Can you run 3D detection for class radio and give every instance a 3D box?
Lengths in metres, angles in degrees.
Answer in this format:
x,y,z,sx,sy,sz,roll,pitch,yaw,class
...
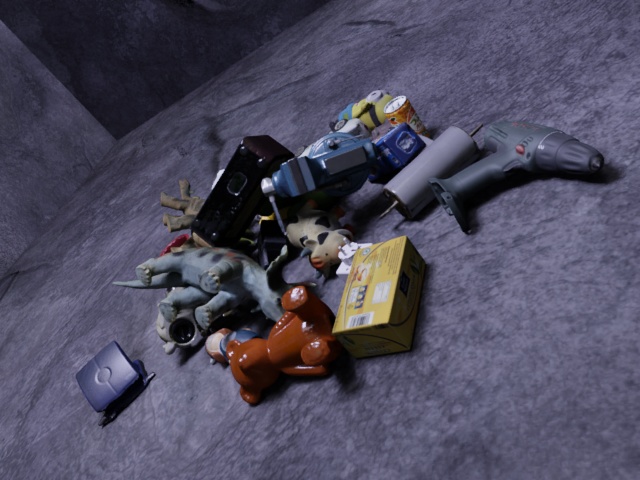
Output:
x,y,z,sx,sy,sz,roll,pitch,yaw,class
-0.153,-0.093,1.051,0.229,0.073,0.131,-56,-7,15,radio

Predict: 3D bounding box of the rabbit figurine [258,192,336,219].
x,y,z,sx,sy,sz,roll,pitch,yaw,class
-0.048,-0.101,1.147,0.170,0.121,0.159,5,64,5,rabbit figurine

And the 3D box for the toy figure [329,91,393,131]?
x,y,z,sx,sy,sz,roll,pitch,yaw,class
0.109,-0.294,1.292,0.180,0.089,0.082,-23,33,43,toy figure

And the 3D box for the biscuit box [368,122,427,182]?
x,y,z,sx,sy,sz,roll,pitch,yaw,class
0.127,-0.165,1.034,0.059,0.063,0.203,-44,7,-12,biscuit box

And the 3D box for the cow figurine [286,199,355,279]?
x,y,z,sx,sy,sz,roll,pitch,yaw,class
-0.002,-0.003,1.006,0.127,0.085,0.195,-41,31,-16,cow figurine

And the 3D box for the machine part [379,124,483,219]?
x,y,z,sx,sy,sz,roll,pitch,yaw,class
0.196,-0.119,0.947,0.243,0.079,0.079,-43,29,-4,machine part

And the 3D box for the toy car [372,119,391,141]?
x,y,z,sx,sy,sz,roll,pitch,yaw,class
0.110,-0.216,1.209,0.202,0.053,0.089,-29,34,16,toy car

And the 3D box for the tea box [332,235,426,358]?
x,y,z,sx,sy,sz,roll,pitch,yaw,class
0.090,0.082,0.794,0.098,0.068,0.170,-16,36,35,tea box

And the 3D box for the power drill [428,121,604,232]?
x,y,z,sx,sy,sz,roll,pitch,yaw,class
0.281,-0.104,0.827,0.207,0.086,0.232,-39,27,9,power drill

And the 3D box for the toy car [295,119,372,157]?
x,y,z,sx,sy,sz,roll,pitch,yaw,class
0.021,-0.195,1.173,0.202,0.073,0.056,-29,39,30,toy car

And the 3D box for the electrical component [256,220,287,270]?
x,y,z,sx,sy,sz,roll,pitch,yaw,class
-0.098,0.020,1.079,0.119,0.048,0.074,-110,29,-51,electrical component

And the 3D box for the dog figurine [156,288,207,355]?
x,y,z,sx,sy,sz,roll,pitch,yaw,class
-0.296,0.156,1.128,0.172,0.121,0.191,-51,17,-27,dog figurine

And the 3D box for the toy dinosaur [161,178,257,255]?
x,y,z,sx,sy,sz,roll,pitch,yaw,class
-0.247,-0.025,1.226,0.198,0.104,0.472,-13,40,-19,toy dinosaur

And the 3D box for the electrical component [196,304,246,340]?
x,y,z,sx,sy,sz,roll,pitch,yaw,class
-0.186,0.153,1.015,0.102,0.078,0.045,-34,57,0,electrical component

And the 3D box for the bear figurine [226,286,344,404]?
x,y,z,sx,sy,sz,roll,pitch,yaw,class
-0.067,0.163,0.802,0.196,0.131,0.120,-25,68,12,bear figurine

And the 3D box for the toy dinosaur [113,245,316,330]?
x,y,z,sx,sy,sz,roll,pitch,yaw,class
-0.191,0.066,0.973,0.405,0.131,0.192,12,23,36,toy dinosaur

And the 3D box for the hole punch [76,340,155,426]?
x,y,z,sx,sy,sz,roll,pitch,yaw,class
-0.419,0.281,1.085,0.142,0.092,0.116,-42,32,-12,hole punch

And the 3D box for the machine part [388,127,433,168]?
x,y,z,sx,sy,sz,roll,pitch,yaw,class
0.188,-0.178,1.052,0.039,0.084,0.139,-25,30,-28,machine part

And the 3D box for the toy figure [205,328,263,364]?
x,y,z,sx,sy,sz,roll,pitch,yaw,class
-0.158,0.186,0.949,0.155,0.057,0.064,-10,23,45,toy figure

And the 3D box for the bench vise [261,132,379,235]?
x,y,z,sx,sy,sz,roll,pitch,yaw,class
0.003,-0.127,1.023,0.224,0.128,0.240,-31,4,7,bench vise
